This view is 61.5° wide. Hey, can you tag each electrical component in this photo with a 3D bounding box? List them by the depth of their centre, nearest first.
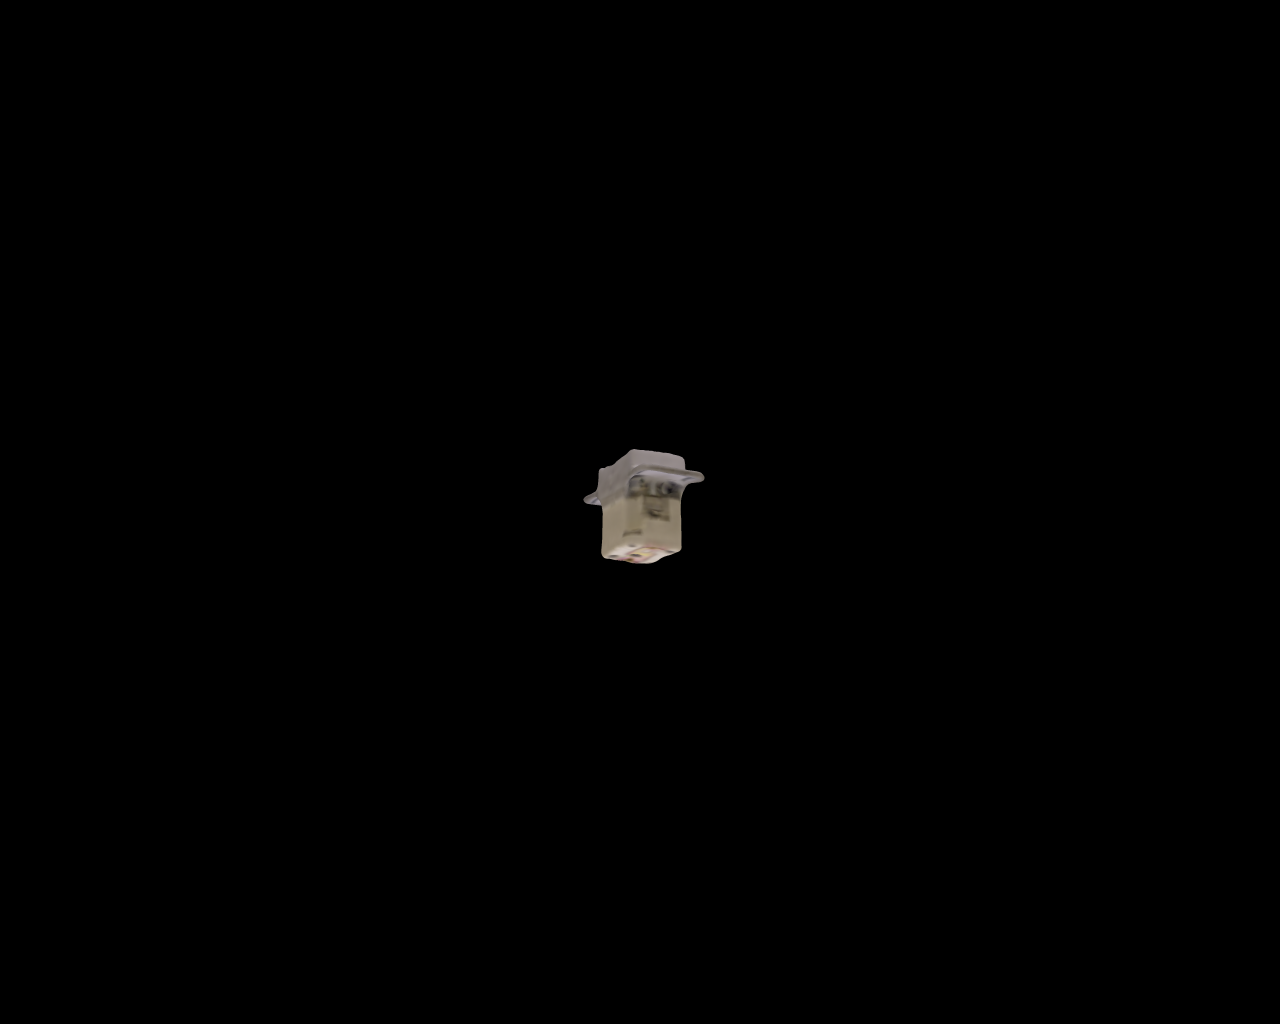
[{"bbox_3d":[0.001,-0.003,0.650,0.042,0.064,0.081,8,-18,-27],"label":"electrical component"}]
